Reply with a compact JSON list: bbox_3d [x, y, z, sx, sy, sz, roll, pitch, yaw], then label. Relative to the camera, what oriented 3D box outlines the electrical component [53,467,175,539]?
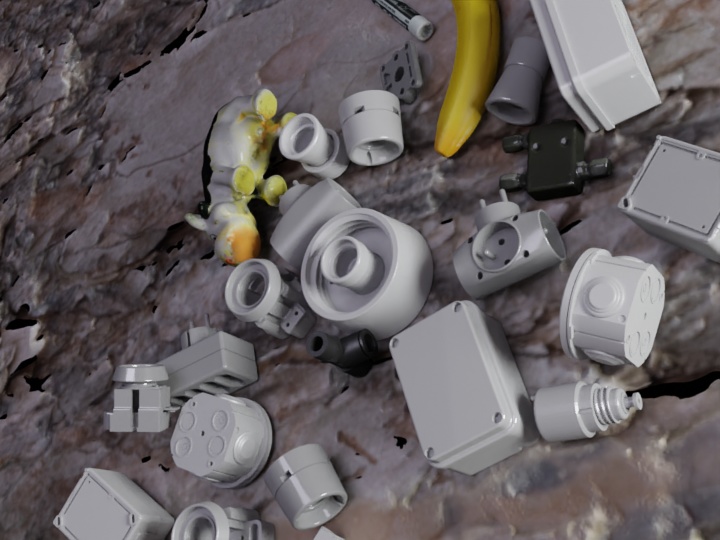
[{"bbox_3d":[-0.214,0.230,0.968,0.096,0.061,0.061,32,92,31],"label":"electrical component"}]

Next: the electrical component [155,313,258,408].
[{"bbox_3d":[-0.144,0.076,0.983,0.083,0.047,0.075,-27,58,25],"label":"electrical component"}]

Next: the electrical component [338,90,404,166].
[{"bbox_3d":[0.011,-0.124,0.950,0.055,0.055,0.047,-21,64,28],"label":"electrical component"}]

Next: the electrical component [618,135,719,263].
[{"bbox_3d":[0.234,-0.048,0.757,0.096,0.061,0.061,30,91,48],"label":"electrical component"}]

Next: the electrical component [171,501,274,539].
[{"bbox_3d":[-0.120,0.225,0.900,0.078,0.057,0.058,-17,62,30],"label":"electrical component"}]

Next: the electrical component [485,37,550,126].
[{"bbox_3d":[0.134,-0.157,0.883,0.044,0.044,0.065,10,73,38],"label":"electrical component"}]

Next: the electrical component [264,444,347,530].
[{"bbox_3d":[-0.042,0.176,0.866,0.055,0.055,0.047,-44,56,13],"label":"electrical component"}]

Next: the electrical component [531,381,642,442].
[{"bbox_3d":[0.160,0.098,0.760,0.078,0.040,0.040,-14,64,31],"label":"electrical component"}]

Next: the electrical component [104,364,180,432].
[{"bbox_3d":[-0.192,0.111,0.940,0.066,0.048,0.055,0,89,6],"label":"electrical component"}]

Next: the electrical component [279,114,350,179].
[{"bbox_3d":[-0.040,-0.111,0.979,0.045,0.055,0.045,-14,64,31],"label":"electrical component"}]

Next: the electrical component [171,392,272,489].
[{"bbox_3d":[-0.121,0.147,0.936,0.080,0.051,0.080,-14,64,31],"label":"electrical component"}]

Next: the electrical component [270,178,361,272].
[{"bbox_3d":[-0.048,-0.051,0.969,0.077,0.043,0.079,-47,51,10],"label":"electrical component"}]

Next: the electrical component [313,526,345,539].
[{"bbox_3d":[-0.022,0.238,0.831,0.066,0.048,0.055,27,81,40],"label":"electrical component"}]

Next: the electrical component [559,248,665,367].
[{"bbox_3d":[0.176,0.027,0.753,0.051,0.080,0.080,13,79,33],"label":"electrical component"}]

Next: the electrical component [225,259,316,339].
[{"bbox_3d":[-0.082,0.023,0.954,0.058,0.057,0.078,-52,51,7],"label":"electrical component"}]

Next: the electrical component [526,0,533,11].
[{"bbox_3d":[0.160,-0.246,0.892,0.047,0.055,0.055,-20,61,24],"label":"electrical component"}]

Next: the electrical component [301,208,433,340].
[{"bbox_3d":[0.000,0.000,0.902,0.108,0.060,0.108,-14,64,31],"label":"electrical component"}]

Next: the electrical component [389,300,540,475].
[{"bbox_3d":[0.077,0.089,0.812,0.078,0.057,0.113,-32,56,22],"label":"electrical component"}]

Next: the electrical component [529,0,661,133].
[{"bbox_3d":[0.180,-0.173,0.831,0.057,0.078,0.113,-24,59,23],"label":"electrical component"}]

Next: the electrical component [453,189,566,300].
[{"bbox_3d":[0.112,-0.027,0.842,0.077,0.044,0.079,-27,58,25],"label":"electrical component"}]
